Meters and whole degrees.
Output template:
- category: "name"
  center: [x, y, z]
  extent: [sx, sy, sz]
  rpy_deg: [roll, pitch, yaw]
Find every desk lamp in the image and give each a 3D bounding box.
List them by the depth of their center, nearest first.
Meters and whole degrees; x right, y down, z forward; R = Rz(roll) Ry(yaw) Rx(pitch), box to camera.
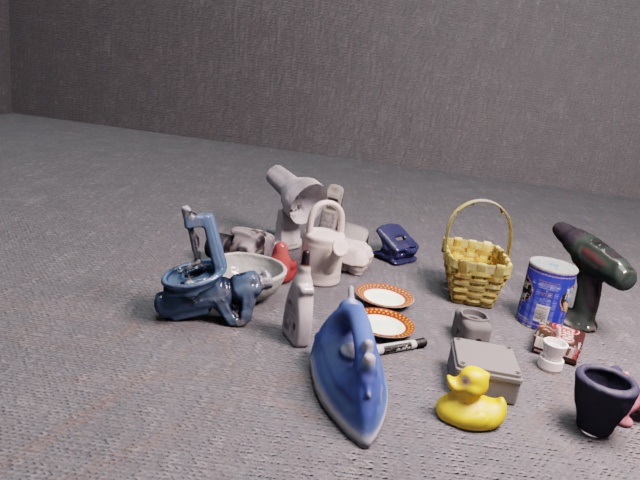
- category: "desk lamp"
  center: [-0.088, -0.082, 1.520]
  extent: [0.118, 0.213, 0.202]
  rpy_deg: [-9, 24, -42]

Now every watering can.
- category: "watering can"
  center: [0.014, 0.005, 1.321]
  extent: [0.101, 0.194, 0.172]
  rpy_deg: [-10, 24, -44]

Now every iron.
- category: "iron"
  center: [0.057, 0.178, 0.874]
  extent: [0.119, 0.141, 0.258]
  rpy_deg: [5, 17, -10]

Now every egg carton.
- category: "egg carton"
  center: [0.056, 0.037, 1.446]
  extent: [0.150, 0.069, 0.107]
  rpy_deg: [13, 18, 16]

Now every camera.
- category: "camera"
  center: [-0.193, 0.012, 1.364]
  extent: [0.136, 0.101, 0.143]
  rpy_deg: [13, 18, 16]

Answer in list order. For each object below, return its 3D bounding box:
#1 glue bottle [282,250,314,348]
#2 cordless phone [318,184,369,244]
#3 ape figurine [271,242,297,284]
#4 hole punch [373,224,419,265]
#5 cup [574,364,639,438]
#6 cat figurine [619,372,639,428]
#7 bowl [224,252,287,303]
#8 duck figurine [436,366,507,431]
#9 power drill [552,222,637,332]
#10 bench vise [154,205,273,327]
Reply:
- category: "glue bottle"
  center: [-0.033, 0.100, 1.028]
  extent: [0.037, 0.173, 0.078]
  rpy_deg: [-1, 19, -24]
- category: "cordless phone"
  center: [0.062, -0.048, 1.527]
  extent: [0.147, 0.185, 0.094]
  rpy_deg: [14, 18, 21]
- category: "ape figurine"
  center: [-0.090, 0.048, 1.309]
  extent: [0.077, 0.092, 0.076]
  rpy_deg: [9, 17, 4]
- category: "hole punch"
  center: [0.212, 0.010, 1.565]
  extent: [0.109, 0.091, 0.100]
  rpy_deg: [-9, 24, -43]
- category: "cup"
  center: [0.438, 0.249, 0.890]
  extent: [0.091, 0.095, 0.118]
  rpy_deg: [20, 21, 34]
- category: "cat figurine"
  center: [0.538, 0.239, 0.929]
  extent: [0.128, 0.118, 0.067]
  rpy_deg: [5, 17, -8]
- category: "bowl"
  center: [-0.153, 0.086, 1.189]
  extent: [0.167, 0.075, 0.167]
  rpy_deg: [7, 17, -2]
- category: "duck figurine"
  center: [0.233, 0.234, 0.866]
  extent: [0.104, 0.086, 0.077]
  rpy_deg: [8, 17, 3]
- category: "power drill"
  center: [0.587, 0.087, 1.283]
  extent: [0.076, 0.208, 0.229]
  rpy_deg: [-1, 19, -24]
- category: "bench vise"
  center: [-0.195, 0.044, 1.060]
  extent: [0.208, 0.220, 0.121]
  rpy_deg: [-2, 20, -29]
